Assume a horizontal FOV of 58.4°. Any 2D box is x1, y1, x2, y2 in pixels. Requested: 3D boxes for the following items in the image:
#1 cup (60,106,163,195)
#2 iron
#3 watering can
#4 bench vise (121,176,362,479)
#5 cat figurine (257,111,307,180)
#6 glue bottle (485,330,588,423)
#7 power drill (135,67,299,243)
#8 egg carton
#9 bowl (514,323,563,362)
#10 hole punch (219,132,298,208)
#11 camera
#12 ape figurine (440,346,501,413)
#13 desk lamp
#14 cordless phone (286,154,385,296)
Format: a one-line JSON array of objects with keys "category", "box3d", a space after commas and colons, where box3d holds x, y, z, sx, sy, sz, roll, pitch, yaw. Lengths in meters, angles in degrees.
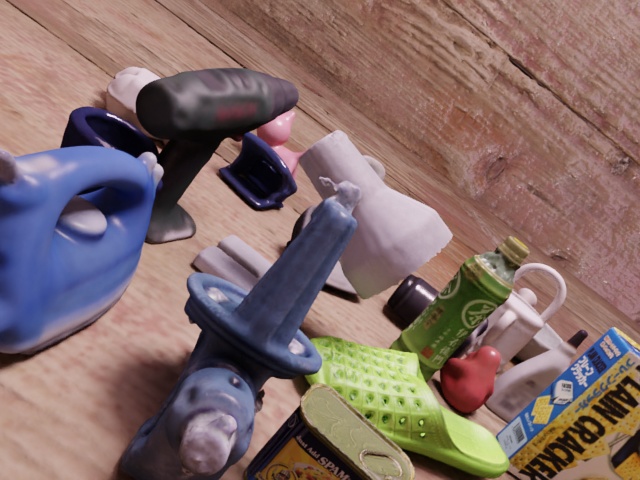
[{"category": "cup", "box3d": [-0.211, -0.061, 0.567, 0.117, 0.095, 0.092, 43, 20, 15]}, {"category": "iron", "box3d": [-0.187, -0.020, 0.444, 0.118, 0.141, 0.259, 39, 19, 4]}, {"category": "watering can", "box3d": [0.326, 0.119, 0.966, 0.101, 0.194, 0.173, 37, 19, -3]}, {"category": "bench vise", "box3d": [-0.032, 0.068, 0.401, 0.122, 0.219, 0.207, 28, 21, -26]}, {"category": "cat figurine", "box3d": [-0.075, -0.180, 1.050, 0.127, 0.117, 0.067, 40, 19, 7]}, {"category": "glue bottle", "box3d": [0.318, 0.192, 0.817, 0.078, 0.173, 0.037, 36, 19, -5]}, {"category": "power drill", "box3d": [-0.130, -0.100, 0.630, 0.075, 0.208, 0.230, 42, 19, 11]}, {"category": "egg carton", "box3d": [-0.243, -0.195, 0.858, 0.151, 0.069, 0.107, 30, 21, -23]}, {"category": "bowl", "box3d": [0.394, 0.187, 1.116, 0.168, 0.074, 0.167, 33, 19, -13]}, {"category": "hole punch", "box3d": [-0.088, -0.112, 0.912, 0.108, 0.091, 0.101, 43, 20, 15]}, {"category": "camera", "box3d": [0.182, 0.106, 0.883, 0.137, 0.100, 0.143, 40, 19, 5]}, {"category": "ape figurine", "box3d": [0.208, 0.181, 0.770, 0.078, 0.092, 0.076, 40, 19, 5]}, {"category": "desk lamp", "box3d": [0.006, 0.002, 0.630, 0.203, 0.213, 0.118, 39, 19, 2]}, {"category": "cordless phone", "box3d": [0.052, -0.019, 0.806, 0.148, 0.185, 0.094, 24, 23, -36]}]
